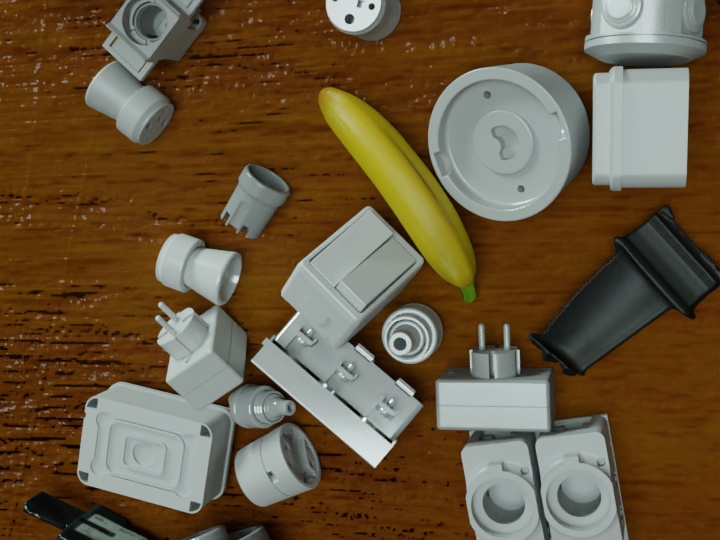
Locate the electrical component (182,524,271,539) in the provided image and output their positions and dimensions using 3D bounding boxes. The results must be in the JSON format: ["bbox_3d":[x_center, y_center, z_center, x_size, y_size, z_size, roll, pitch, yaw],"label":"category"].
[{"bbox_3d":[-0.116,0.236,0.849,0.108,0.108,0.060,-23,85,17],"label":"electrical component"}]

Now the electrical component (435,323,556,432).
[{"bbox_3d":[0.101,0.077,0.798,0.083,0.047,0.075,-1,97,15],"label":"electrical component"}]

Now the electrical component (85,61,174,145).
[{"bbox_3d":[-0.181,-0.131,0.849,0.055,0.045,0.045,39,105,7],"label":"electrical component"}]

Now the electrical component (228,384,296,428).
[{"bbox_3d":[-0.075,0.107,0.846,0.061,0.035,0.035,-5,97,45],"label":"electrical component"}]

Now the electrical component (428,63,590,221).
[{"bbox_3d":[0.110,-0.094,0.762,0.108,0.060,0.108,13,115,29],"label":"electrical component"}]

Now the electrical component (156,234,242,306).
[{"bbox_3d":[-0.127,-0.001,0.851,0.055,0.045,0.045,19,102,12],"label":"electrical component"}]

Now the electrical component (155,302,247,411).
[{"bbox_3d":[-0.131,0.056,0.834,0.047,0.065,0.076,-34,117,16],"label":"electrical component"}]

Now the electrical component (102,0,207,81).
[{"bbox_3d":[-0.153,-0.188,0.824,0.042,0.064,0.081,44,105,7],"label":"electrical component"}]

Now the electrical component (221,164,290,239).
[{"bbox_3d":[-0.082,-0.053,0.836,0.040,0.040,0.046,37,111,8],"label":"electrical component"}]

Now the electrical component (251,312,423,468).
[{"bbox_3d":[-0.015,0.087,0.821,0.121,0.078,0.063,40,83,7],"label":"electrical component"}]

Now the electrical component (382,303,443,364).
[{"bbox_3d":[0.037,0.049,0.804,0.043,0.062,0.043,2,98,15],"label":"electrical component"}]

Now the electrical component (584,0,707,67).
[{"bbox_3d":[0.194,-0.167,0.726,0.080,0.080,0.051,4,93,15],"label":"electrical component"}]

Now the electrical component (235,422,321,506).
[{"bbox_3d":[-0.066,0.155,0.850,0.047,0.055,0.055,-28,89,20],"label":"electrical component"}]

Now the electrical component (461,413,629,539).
[{"bbox_3d":[0.144,0.210,0.796,0.105,0.060,0.186,-10,94,16],"label":"electrical component"}]

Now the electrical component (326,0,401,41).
[{"bbox_3d":[0.002,-0.192,0.786,0.045,0.055,0.045,2,97,15],"label":"electrical component"}]

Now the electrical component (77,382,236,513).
[{"bbox_3d":[-0.163,0.142,0.872,0.113,0.057,0.078,12,100,13],"label":"electrical component"}]

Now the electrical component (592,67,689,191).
[{"bbox_3d":[0.185,-0.096,0.718,0.057,0.113,0.078,1,99,12],"label":"electrical component"}]

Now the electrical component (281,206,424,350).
[{"bbox_3d":[0.000,0.000,0.794,0.062,0.096,0.061,45,147,6],"label":"electrical component"}]
